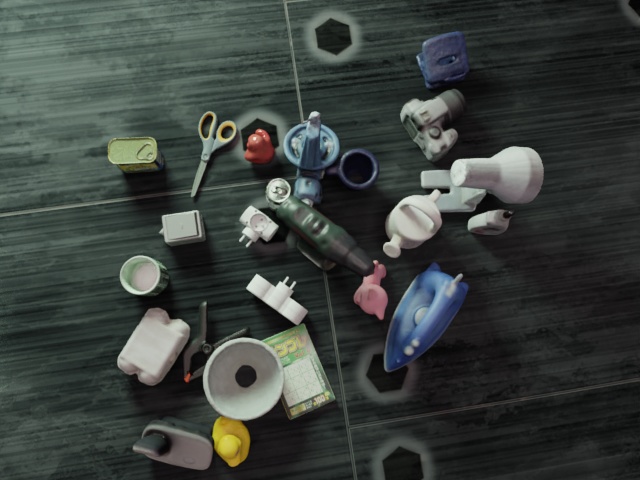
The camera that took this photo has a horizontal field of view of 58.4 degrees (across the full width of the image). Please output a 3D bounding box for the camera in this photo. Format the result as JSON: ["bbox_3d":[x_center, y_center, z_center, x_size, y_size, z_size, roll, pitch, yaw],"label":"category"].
[{"bbox_3d":[0.275,-0.275,1.300,0.137,0.101,0.143,-32,84,-7],"label":"camera"}]

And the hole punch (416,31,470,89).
[{"bbox_3d":[0.291,-0.416,1.328,0.108,0.091,0.101,-18,83,-6],"label":"hole punch"}]

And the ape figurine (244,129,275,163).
[{"bbox_3d":[-0.138,-0.209,1.270,0.078,0.092,0.076,-44,86,-8],"label":"ape figurine"}]

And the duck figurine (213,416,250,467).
[{"bbox_3d":[-0.185,0.415,1.176,0.077,0.086,0.104,-17,83,-6],"label":"duck figurine"}]

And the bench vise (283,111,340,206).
[{"bbox_3d":[-0.009,-0.169,1.207,0.121,0.219,0.207,-12,82,-5],"label":"bench vise"}]

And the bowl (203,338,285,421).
[{"bbox_3d":[-0.156,0.289,1.202,0.167,0.074,0.167,1,81,-3],"label":"bowl"}]

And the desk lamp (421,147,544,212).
[{"bbox_3d":[0.339,-0.124,1.224,0.203,0.213,0.118,-3,81,-4],"label":"desk lamp"}]

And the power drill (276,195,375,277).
[{"bbox_3d":[0.011,0.004,1.188,0.229,0.208,0.076,38,81,3],"label":"power drill"}]

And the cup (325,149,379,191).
[{"bbox_3d":[0.068,-0.145,1.271,0.118,0.095,0.092,-5,82,-4],"label":"cup"}]

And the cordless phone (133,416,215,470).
[{"bbox_3d":[-0.286,0.411,1.120,0.147,0.185,0.094,11,81,-1],"label":"cordless phone"}]

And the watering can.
[{"bbox_3d":[0.200,-0.037,1.212,0.101,0.194,0.173,18,81,0],"label":"watering can"}]

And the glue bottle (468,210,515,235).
[{"bbox_3d":[0.380,-0.043,1.235,0.078,0.173,0.037,3,81,-2],"label":"glue bottle"}]

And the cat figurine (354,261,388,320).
[{"bbox_3d":[0.113,0.105,1.224,0.067,0.117,0.128,7,81,-2],"label":"cat figurine"}]

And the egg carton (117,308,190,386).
[{"bbox_3d":[-0.347,0.224,1.203,0.107,0.069,0.150,29,81,1],"label":"egg carton"}]

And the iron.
[{"bbox_3d":[0.220,0.173,1.208,0.118,0.141,0.258,33,81,2],"label":"iron"}]
